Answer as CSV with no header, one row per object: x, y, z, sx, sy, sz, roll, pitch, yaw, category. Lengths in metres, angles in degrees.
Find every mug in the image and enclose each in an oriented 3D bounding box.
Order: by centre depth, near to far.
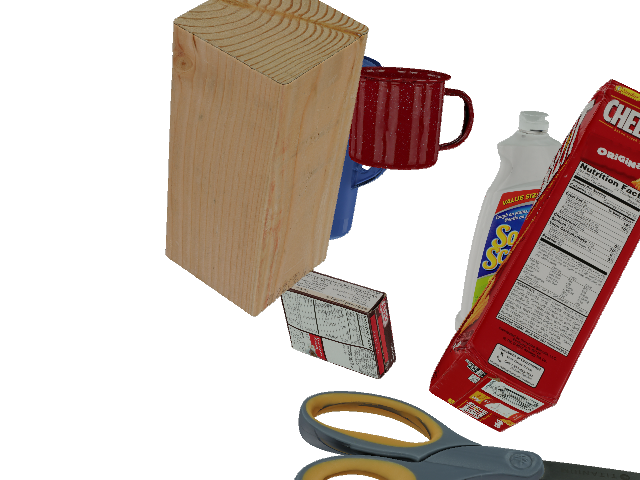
0.080,-0.110,0.960,0.117,0.081,0.093,1,15,-6,mug

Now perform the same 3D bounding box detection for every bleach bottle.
0.209,-0.015,1.158,0.103,0.251,0.068,9,18,16,bleach bottle

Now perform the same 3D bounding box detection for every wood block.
-0.042,-0.061,0.727,0.091,0.206,0.090,33,49,22,wood block

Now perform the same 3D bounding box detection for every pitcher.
0.010,-0.125,1.412,0.144,0.243,0.149,-2,23,-18,pitcher

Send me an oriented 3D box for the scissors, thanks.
0.075,0.111,0.470,0.202,0.016,0.096,14,31,22,scissors

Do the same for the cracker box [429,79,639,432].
0.160,0.017,0.736,0.072,0.213,0.164,29,-14,7,cracker box

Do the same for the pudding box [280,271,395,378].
0.017,0.082,1.070,0.114,0.090,0.039,15,42,30,pudding box
